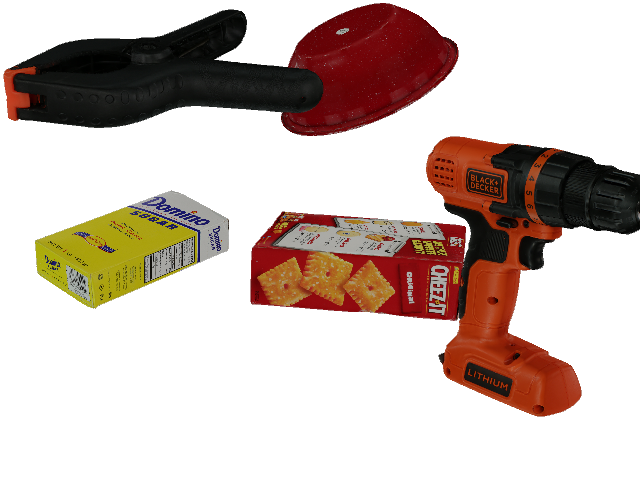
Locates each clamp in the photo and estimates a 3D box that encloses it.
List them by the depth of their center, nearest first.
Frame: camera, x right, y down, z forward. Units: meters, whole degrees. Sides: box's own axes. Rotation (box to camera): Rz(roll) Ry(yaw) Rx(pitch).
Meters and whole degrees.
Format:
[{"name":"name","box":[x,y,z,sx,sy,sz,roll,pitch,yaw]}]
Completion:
[{"name":"clamp","box":[-0.095,-0.100,0.615,0.171,0.039,0.120,-5,27,-18]}]

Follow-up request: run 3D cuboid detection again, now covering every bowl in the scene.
[{"name":"bowl","box":[0.031,-0.153,0.894,0.162,0.055,0.162,-21,27,11]}]

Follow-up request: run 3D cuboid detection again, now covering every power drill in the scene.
[{"name":"power drill","box":[0.151,0.025,0.759,0.057,0.188,0.185,-13,21,-37]}]

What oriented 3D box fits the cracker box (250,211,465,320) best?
[{"name":"cracker box","box":[0.045,0.026,1.143,0.214,0.072,0.164,5,15,8]}]

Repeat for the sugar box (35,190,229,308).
[{"name":"sugar box","box":[-0.187,0.004,1.076,0.093,0.048,0.175,27,39,34]}]
